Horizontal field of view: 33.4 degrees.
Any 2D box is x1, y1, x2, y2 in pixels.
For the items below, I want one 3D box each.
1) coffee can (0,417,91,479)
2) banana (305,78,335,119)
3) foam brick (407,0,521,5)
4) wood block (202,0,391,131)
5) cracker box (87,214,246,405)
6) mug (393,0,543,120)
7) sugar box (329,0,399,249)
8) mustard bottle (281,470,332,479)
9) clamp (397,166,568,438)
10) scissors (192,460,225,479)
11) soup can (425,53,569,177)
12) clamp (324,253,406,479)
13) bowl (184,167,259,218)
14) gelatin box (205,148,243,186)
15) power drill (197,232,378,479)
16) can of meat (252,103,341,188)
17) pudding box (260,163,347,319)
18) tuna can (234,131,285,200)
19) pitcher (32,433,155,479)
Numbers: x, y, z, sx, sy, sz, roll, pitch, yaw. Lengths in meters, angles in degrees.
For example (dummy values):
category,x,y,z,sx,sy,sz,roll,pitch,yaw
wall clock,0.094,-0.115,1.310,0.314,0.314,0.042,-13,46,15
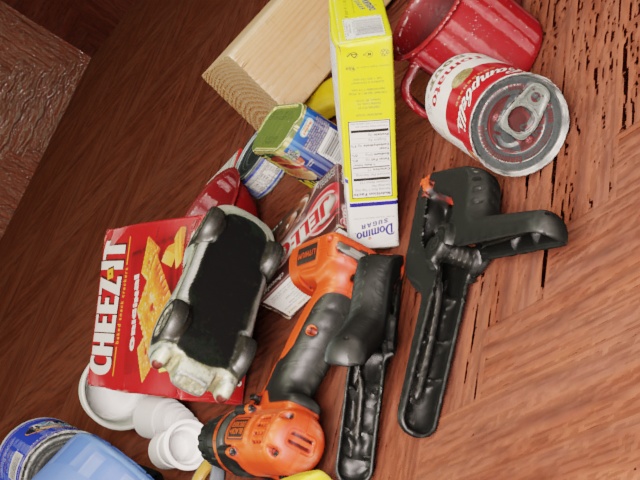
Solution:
category,x,y,z,sx,sy,sz,roll,pitch,yaw
coffee can,-0.277,0.244,1.120,0.141,0.102,0.102,-8,53,64
banana,0.011,-0.134,1.074,0.069,0.037,0.198,-56,19,-9
foam brick,0.118,-0.201,0.869,0.053,0.078,0.051,-36,31,46
wood block,-0.016,-0.220,1.118,0.206,0.090,0.090,-51,14,-20
cracker box,-0.143,0.065,1.005,0.214,0.072,0.164,-5,76,55
mug,0.107,-0.144,0.808,0.117,0.081,0.093,-59,20,-2
sugar box,0.035,-0.090,0.811,0.093,0.048,0.176,-93,-4,-55
mustard bottle,-0.061,0.210,0.727,0.096,0.058,0.192,-50,12,-34
clamp,0.095,0.004,0.685,0.165,0.036,0.210,-57,17,32
scissors,-0.100,0.244,0.837,0.096,0.016,0.202,-54,21,11
soup can,0.117,-0.088,0.728,0.068,0.068,0.102,-56,20,8
clamp,0.032,0.075,0.706,0.171,0.039,0.120,-63,-20,-57
bowl,-0.111,0.005,1.138,0.162,0.055,0.162,-48,23,27
gelatin box,-0.112,-0.055,1.263,0.089,0.030,0.073,-40,26,41
power drill,-0.024,0.093,0.818,0.185,0.057,0.187,-19,46,63
can of meat,-0.007,-0.083,0.982,0.057,0.083,0.102,-61,21,-6
pudding box,-0.006,0.001,0.926,0.114,0.039,0.090,-47,24,30
tuna can,-0.062,-0.090,1.190,0.086,0.033,0.086,-47,23,27
pitcher,-0.222,0.270,0.816,0.149,0.145,0.242,15,59,45
